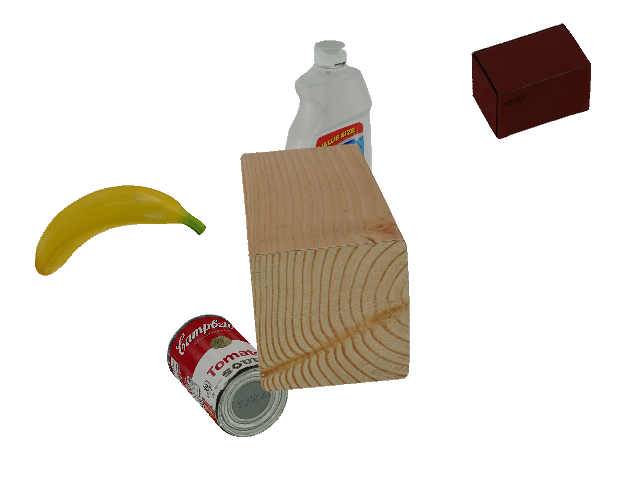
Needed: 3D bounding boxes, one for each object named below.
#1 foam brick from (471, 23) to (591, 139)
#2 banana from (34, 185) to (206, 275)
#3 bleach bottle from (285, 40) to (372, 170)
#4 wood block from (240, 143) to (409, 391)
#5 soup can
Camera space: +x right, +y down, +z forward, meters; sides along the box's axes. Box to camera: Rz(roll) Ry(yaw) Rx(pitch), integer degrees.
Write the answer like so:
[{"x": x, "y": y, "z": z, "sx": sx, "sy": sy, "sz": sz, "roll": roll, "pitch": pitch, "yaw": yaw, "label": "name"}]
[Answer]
[{"x": 0.163, "y": -0.123, "z": 0.827, "sx": 0.078, "sy": 0.051, "sz": 0.053, "roll": -18, "pitch": -37, "yaw": -4, "label": "foam brick"}, {"x": -0.206, "y": -0.013, "z": 1.010, "sx": 0.198, "sy": 0.069, "sz": 0.037, "roll": -13, "pitch": 18, "yaw": 27, "label": "banana"}, {"x": 0.001, "y": -0.073, "z": 1.069, "sx": 0.102, "sy": 0.251, "sz": 0.068, "roll": -9, "pitch": 28, "yaw": -18, "label": "bleach bottle"}, {"x": -0.003, "y": 0.009, "z": 0.707, "sx": 0.090, "sy": 0.090, "sz": 0.206, "roll": -5, "pitch": 21, "yaw": -4, "label": "wood block"}, {"x": -0.080, "y": 0.115, "z": 0.909, "sx": 0.068, "sy": 0.068, "sz": 0.102, "roll": 0, "pitch": 21, "yaw": -32, "label": "soup can"}]
